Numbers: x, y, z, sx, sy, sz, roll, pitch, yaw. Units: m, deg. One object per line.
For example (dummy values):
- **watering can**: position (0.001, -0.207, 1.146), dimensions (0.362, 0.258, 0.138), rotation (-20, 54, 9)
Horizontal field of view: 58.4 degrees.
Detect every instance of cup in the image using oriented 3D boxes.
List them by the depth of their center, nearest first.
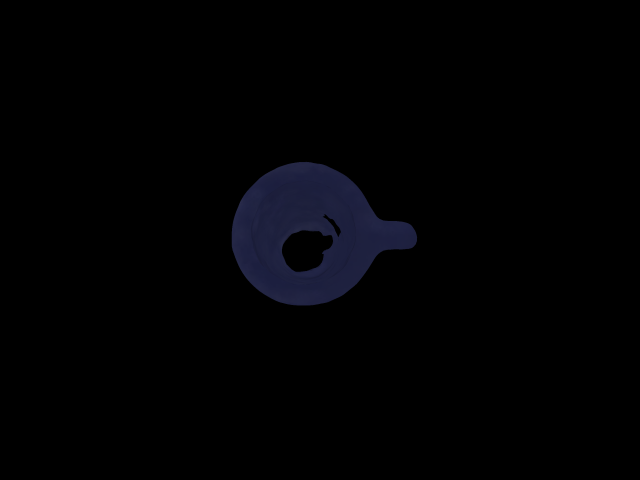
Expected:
- **cup**: position (0.004, 0.001, 0.400), dimensions (0.117, 0.095, 0.092), rotation (0, 81, 0)
